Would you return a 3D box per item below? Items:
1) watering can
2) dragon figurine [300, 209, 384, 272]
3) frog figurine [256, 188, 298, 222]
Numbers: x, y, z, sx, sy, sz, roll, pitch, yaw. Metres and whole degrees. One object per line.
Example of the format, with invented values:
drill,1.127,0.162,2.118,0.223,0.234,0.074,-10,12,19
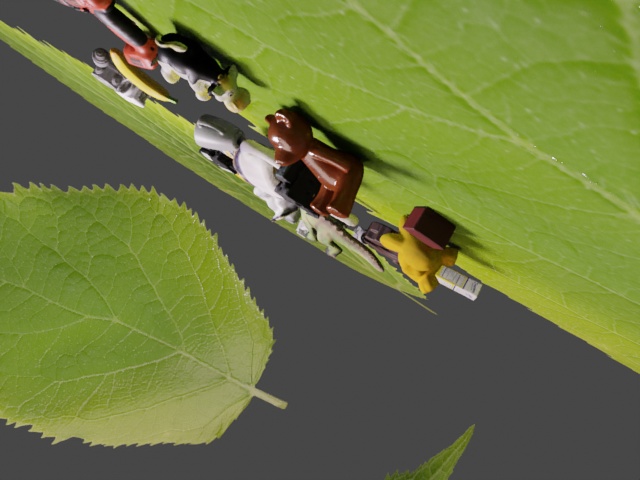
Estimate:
watering can,-0.070,-0.137,1.232,0.343,0.104,0.226,36,173,-39
dragon figurine,0.004,-0.071,1.412,0.415,0.123,0.238,33,167,34
frog figurine,-0.143,-0.150,1.697,0.138,0.123,0.159,-125,13,-86
